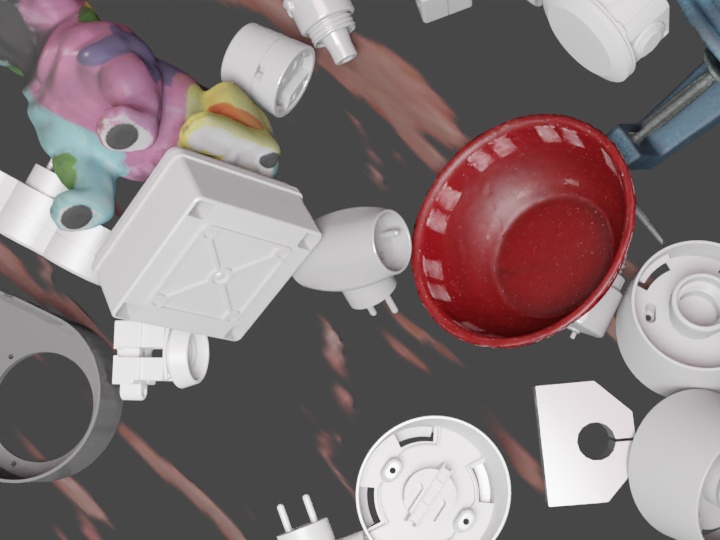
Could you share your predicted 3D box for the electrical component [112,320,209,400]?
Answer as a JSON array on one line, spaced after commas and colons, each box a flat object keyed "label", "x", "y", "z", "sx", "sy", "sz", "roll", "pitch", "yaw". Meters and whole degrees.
[{"label": "electrical component", "x": -0.139, "y": 0.058, "z": 0.756, "sx": 0.055, "sy": 0.048, "sz": 0.066, "roll": -1, "pitch": 83, "yaw": 14}]

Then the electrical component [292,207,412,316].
[{"label": "electrical component", "x": 0.000, "y": 0.000, "z": 0.740, "sx": 0.077, "sy": 0.043, "sz": 0.079, "roll": -9, "pitch": 123, "yaw": 38}]

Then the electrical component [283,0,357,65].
[{"label": "electrical component", "x": -0.023, "y": -0.178, "z": 0.771, "sx": 0.048, "sy": 0.048, "sz": 0.062, "roll": -26, "pitch": 88, "yaw": 3}]

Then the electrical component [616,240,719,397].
[{"label": "electrical component", "x": 0.224, "y": 0.032, "z": 0.720, "sx": 0.099, "sy": 0.064, "sz": 0.099, "roll": -2, "pitch": 69, "yaw": 5}]

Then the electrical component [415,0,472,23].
[{"label": "electrical component", "x": 0.031, "y": -0.220, "z": 0.767, "sx": 0.076, "sy": 0.047, "sz": 0.083, "roll": -20, "pitch": 82, "yaw": 4}]

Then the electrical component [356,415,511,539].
[{"label": "electrical component", "x": 0.045, "y": 0.147, "z": 0.711, "sx": 0.099, "sy": 0.064, "sz": 0.099, "roll": 1, "pitch": 79, "yaw": -6}]

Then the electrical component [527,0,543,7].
[{"label": "electrical component", "x": 0.128, "y": -0.230, "z": 0.733, "sx": 0.059, "sy": 0.095, "sz": 0.053, "roll": -43, "pitch": 81, "yaw": 0}]

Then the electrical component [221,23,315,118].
[{"label": "electrical component", "x": -0.066, "y": -0.144, "z": 0.767, "sx": 0.047, "sy": 0.055, "sz": 0.055, "roll": 29, "pitch": 87, "yaw": 13}]

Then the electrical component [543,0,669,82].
[{"label": "electrical component", "x": 0.167, "y": -0.172, "z": 0.730, "sx": 0.051, "sy": 0.080, "sz": 0.080, "roll": -42, "pitch": 81, "yaw": -4}]

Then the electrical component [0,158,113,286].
[{"label": "electrical component", "x": -0.225, "y": -0.052, "z": 0.774, "sx": 0.138, "sy": 0.052, "sz": 0.073, "roll": 28, "pitch": 87, "yaw": 9}]

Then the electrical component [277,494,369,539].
[{"label": "electrical component", "x": -0.032, "y": 0.193, "z": 0.728, "sx": 0.077, "sy": 0.043, "sz": 0.079, "roll": -21, "pitch": 81, "yaw": 4}]

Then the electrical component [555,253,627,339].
[{"label": "electrical component", "x": 0.160, "y": 0.009, "z": 0.729, "sx": 0.040, "sy": 0.040, "sz": 0.078, "roll": 26, "pitch": 87, "yaw": 9}]

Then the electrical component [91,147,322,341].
[{"label": "electrical component", "x": -0.101, "y": -0.014, "z": 0.709, "sx": 0.108, "sy": 0.109, "sz": 0.056, "roll": -50, "pitch": 49, "yaw": 23}]

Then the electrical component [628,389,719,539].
[{"label": "electrical component", "x": 0.229, "y": 0.132, "z": 0.689, "sx": 0.099, "sy": 0.064, "sz": 0.099, "roll": -7, "pitch": 106, "yaw": -28}]
